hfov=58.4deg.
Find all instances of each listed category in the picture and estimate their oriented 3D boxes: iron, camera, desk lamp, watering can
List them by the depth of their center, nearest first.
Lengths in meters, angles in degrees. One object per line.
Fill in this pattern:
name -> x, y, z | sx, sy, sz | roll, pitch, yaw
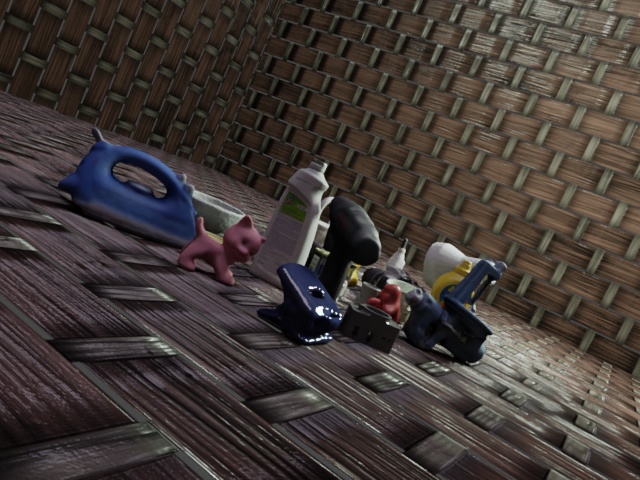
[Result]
iron -> -0.314, -0.088, 1.020 | 0.259, 0.141, 0.118 | 22, 5, -21
desk lamp -> 0.338, 0.129, 1.427 | 0.202, 0.213, 0.118 | 28, 7, 39
camera -> 0.182, 0.116, 1.473 | 0.144, 0.101, 0.136 | 21, 6, -35
watering can -> -0.009, -0.032, 1.572 | 0.172, 0.194, 0.101 | 26, 5, 16

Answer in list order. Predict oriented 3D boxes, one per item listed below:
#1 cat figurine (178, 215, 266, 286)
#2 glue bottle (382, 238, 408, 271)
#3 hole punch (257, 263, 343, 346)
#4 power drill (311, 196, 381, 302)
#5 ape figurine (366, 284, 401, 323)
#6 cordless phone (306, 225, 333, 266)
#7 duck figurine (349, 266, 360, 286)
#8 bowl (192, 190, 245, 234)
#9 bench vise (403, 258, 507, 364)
cat figurine -> -0.154, 0.006, 0.941 | 0.128, 0.118, 0.067 | 23, 5, -18
glue bottle -> 0.201, 0.076, 1.561 | 0.037, 0.173, 0.078 | 28, 6, 34
hole punch -> -0.018, 0.093, 0.835 | 0.100, 0.091, 0.109 | 27, 6, 26
power drill -> 0.027, 0.031, 1.010 | 0.076, 0.208, 0.229 | 22, 5, -21
ape figurine -> 0.131, 0.129, 1.144 | 0.076, 0.092, 0.078 | 24, 5, -8
cordless phone -> 0.012, 0.005, 1.344 | 0.094, 0.185, 0.147 | 21, 6, -29
duck figurine -> 0.076, 0.071, 1.524 | 0.077, 0.086, 0.105 | 27, 6, 30
bowl -> -0.263, -0.059, 1.340 | 0.167, 0.075, 0.167 | 24, 5, -2
bench vise -> 0.278, 0.127, 1.134 | 0.208, 0.220, 0.121 | 20, 6, -39
